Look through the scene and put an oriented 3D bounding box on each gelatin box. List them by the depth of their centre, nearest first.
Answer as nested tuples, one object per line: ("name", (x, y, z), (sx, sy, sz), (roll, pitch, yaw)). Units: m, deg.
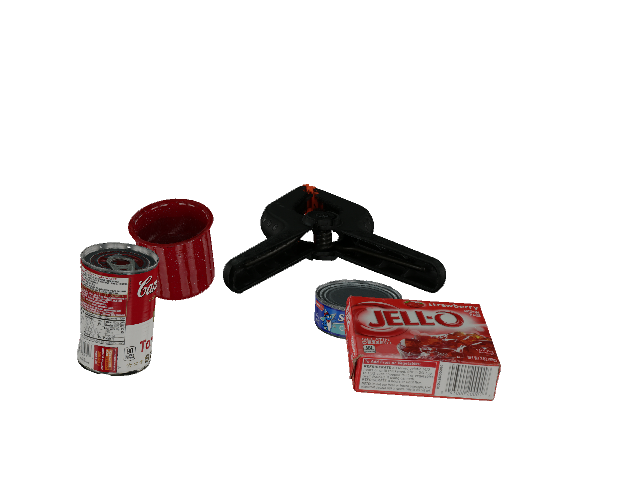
("gelatin box", (0.061, 0.065, 0.663), (0.089, 0.030, 0.073), (5, 26, -5))

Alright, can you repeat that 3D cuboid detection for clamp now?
("clamp", (0.011, -0.002, 0.863), (0.164, 0.036, 0.210), (3, 19, -1))

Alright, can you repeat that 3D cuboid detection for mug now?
("mug", (-0.170, 0.008, 1.192), (0.117, 0.081, 0.093), (25, 44, 34))

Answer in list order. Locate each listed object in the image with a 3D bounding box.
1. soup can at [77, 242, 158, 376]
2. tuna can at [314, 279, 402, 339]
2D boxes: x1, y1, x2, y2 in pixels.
("soup can", (-0.181, 0.061, 0.949), (0.068, 0.102, 0.068), (6, 19, -2))
("tuna can", (0.036, 0.068, 1.052), (0.086, 0.034, 0.086), (3, 17, -1))
